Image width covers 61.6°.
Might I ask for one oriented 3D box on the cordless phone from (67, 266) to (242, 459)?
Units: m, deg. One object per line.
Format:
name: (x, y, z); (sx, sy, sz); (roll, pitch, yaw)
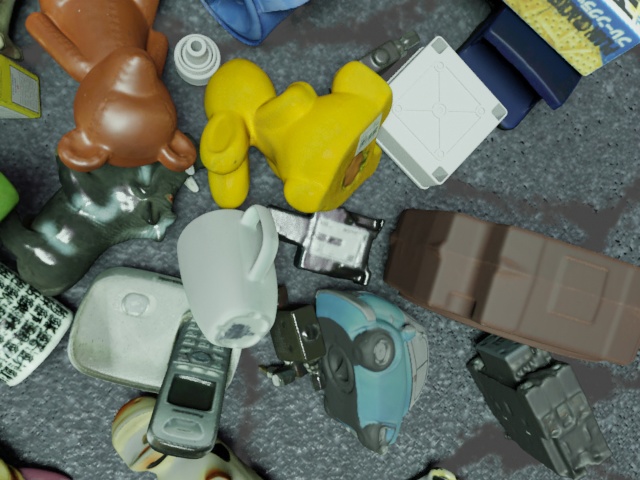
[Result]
cordless phone: (-0.141, 0.104, 0.443); (0.146, 0.184, 0.088); (16, 109, -11)

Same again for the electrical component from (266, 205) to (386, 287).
electrical component: (-0.001, -0.002, 0.538); (0.119, 0.048, 0.074); (13, 89, -8)

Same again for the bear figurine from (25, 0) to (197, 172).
bear figurine: (-0.165, -0.153, 0.434); (0.120, 0.132, 0.196); (-3, 50, -33)

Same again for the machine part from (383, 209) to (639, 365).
machine part: (0.172, 0.039, 0.492); (0.201, 0.201, 0.087); (16, 93, -11)

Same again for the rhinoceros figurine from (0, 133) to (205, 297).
rhinoceros figurine: (-0.188, -0.034, 0.478); (0.112, 0.073, 0.190); (44, 70, 5)

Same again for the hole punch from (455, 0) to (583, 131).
hole punch: (0.213, -0.192, 0.553); (0.142, 0.092, 0.116); (42, 81, -5)

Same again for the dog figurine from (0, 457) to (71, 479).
dog figurine: (-0.321, 0.174, 0.461); (0.219, 0.108, 0.191); (23, 85, -14)

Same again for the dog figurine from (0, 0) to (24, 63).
dog figurine: (-0.278, -0.260, 0.424); (0.121, 0.172, 0.190); (21, 95, -21)

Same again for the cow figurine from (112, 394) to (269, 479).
cow figurine: (-0.111, 0.213, 0.500); (0.085, 0.127, 0.194); (-42, 112, -6)

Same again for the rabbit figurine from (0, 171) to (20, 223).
rabbit figurine: (-0.306, -0.048, 0.360); (0.170, 0.159, 0.121); (44, 82, -25)

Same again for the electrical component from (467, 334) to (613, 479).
electrical component: (0.214, 0.159, 0.547); (0.058, 0.115, 0.134); (-30, 96, -13)

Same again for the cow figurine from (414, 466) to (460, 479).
cow figurine: (0.147, 0.323, 0.567); (0.098, 0.068, 0.167); (-41, 99, -13)

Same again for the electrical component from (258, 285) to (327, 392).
electrical component: (-0.035, 0.097, 0.528); (0.045, 0.078, 0.102); (-16, 98, -30)

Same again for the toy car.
toy car: (0.058, 0.118, 0.528); (0.103, 0.109, 0.161); (-16, 103, -27)

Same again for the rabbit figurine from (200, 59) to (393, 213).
rabbit figurine: (-0.042, -0.098, 0.499); (0.173, 0.121, 0.162); (37, 71, 14)

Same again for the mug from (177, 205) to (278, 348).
mug: (-0.068, 0.030, 0.457); (0.080, 0.107, 0.109); (24, 123, -39)

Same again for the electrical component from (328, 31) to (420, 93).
electrical component: (0.052, -0.173, 0.534); (0.094, 0.063, 0.021); (-33, 97, -7)
